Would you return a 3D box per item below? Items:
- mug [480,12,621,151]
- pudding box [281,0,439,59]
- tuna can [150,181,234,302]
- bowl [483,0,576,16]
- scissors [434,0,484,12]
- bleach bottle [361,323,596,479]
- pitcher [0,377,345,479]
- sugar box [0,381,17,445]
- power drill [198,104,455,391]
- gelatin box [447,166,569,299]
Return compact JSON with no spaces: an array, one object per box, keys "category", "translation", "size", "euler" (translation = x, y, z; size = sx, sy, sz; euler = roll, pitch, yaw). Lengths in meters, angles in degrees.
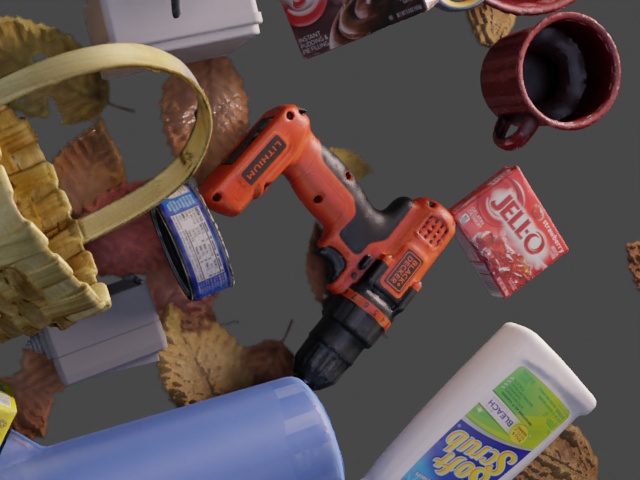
[{"category":"mug","translation":[0.178,-0.124,0.874],"size":[0.093,0.082,0.117],"euler":[30,84,-17]},{"category":"pudding box","translation":[0.023,-0.200,0.813],"size":[0.114,0.039,0.090],"euler":[-17,102,26]},{"category":"tuna can","translation":[-0.096,0.002,0.794],"size":[0.033,0.086,0.086],"euler":[-23,100,-14]},{"category":"bowl","translation":[0.156,-0.261,0.872],"size":[0.162,0.055,0.162],"euler":[-1,94,-17]},{"category":"scissors","translation":[0.161,-0.223,0.838],"size":[0.201,0.016,0.096],"euler":[1,95,-16]},{"category":"bleach bottle","translation":[0.108,0.189,0.884],"size":[0.250,0.068,0.102],"euler":[-45,104,-8]},{"category":"pitcher","translation":[-0.106,0.198,0.785],"size":[0.242,0.145,0.149],"euler":[-17,134,-19]},{"category":"sugar box","translation":[-0.270,0.184,0.748],"size":[0.048,0.093,0.176],"euler":[24,87,-17]},{"category":"power drill","translation":[-0.006,0.001,0.839],"size":[0.187,0.057,0.184],"euler":[43,77,-18]},{"category":"gelatin box","translation":[0.157,-0.007,0.902],"size":[0.073,0.030,0.089],"euler":[-36,103,-12]}]
